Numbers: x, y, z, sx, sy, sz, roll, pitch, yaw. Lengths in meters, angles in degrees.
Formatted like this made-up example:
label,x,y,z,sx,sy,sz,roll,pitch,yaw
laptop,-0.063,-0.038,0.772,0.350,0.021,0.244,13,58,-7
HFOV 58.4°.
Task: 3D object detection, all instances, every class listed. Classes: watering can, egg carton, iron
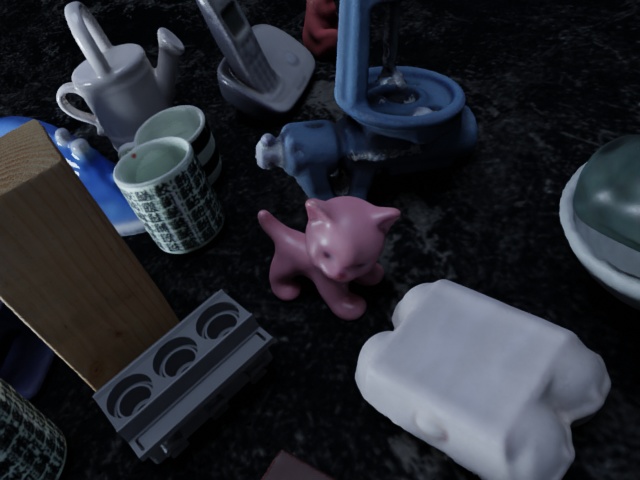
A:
label,x,y,z,sx,sy,sz,roll,pitch,yaw
watering can,-0.262,-0.220,0.750,0.173,0.194,0.100,-36,44,-16
egg carton,0.099,0.090,0.374,0.149,0.069,0.107,22,57,38
iron,-0.304,-0.087,0.667,0.257,0.142,0.119,10,50,30

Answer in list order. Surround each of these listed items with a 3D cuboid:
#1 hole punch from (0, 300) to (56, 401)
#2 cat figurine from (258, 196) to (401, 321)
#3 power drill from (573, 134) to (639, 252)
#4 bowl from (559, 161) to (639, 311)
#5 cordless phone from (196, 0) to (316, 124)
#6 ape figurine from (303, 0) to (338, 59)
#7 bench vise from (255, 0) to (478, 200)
label,x,y,z,sx,sy,sz,roll,pitch,yaw
hole punch,-0.305,0.092,0.519,0.101,0.091,0.108,-11,43,11
cat figurine,0.004,0.002,0.468,0.127,0.118,0.067,11,51,31
power drill,0.224,0.046,0.265,0.076,0.209,0.228,-34,43,-14
bowl,0.257,0.001,0.399,0.167,0.075,0.167,-11,43,11
cordless phone,-0.083,-0.256,0.721,0.094,0.185,0.147,1,46,23
ape figurine,0.006,-0.310,0.812,0.076,0.092,0.078,3,47,24
bench vise,0.039,-0.127,0.511,0.207,0.220,0.121,-34,43,-14
